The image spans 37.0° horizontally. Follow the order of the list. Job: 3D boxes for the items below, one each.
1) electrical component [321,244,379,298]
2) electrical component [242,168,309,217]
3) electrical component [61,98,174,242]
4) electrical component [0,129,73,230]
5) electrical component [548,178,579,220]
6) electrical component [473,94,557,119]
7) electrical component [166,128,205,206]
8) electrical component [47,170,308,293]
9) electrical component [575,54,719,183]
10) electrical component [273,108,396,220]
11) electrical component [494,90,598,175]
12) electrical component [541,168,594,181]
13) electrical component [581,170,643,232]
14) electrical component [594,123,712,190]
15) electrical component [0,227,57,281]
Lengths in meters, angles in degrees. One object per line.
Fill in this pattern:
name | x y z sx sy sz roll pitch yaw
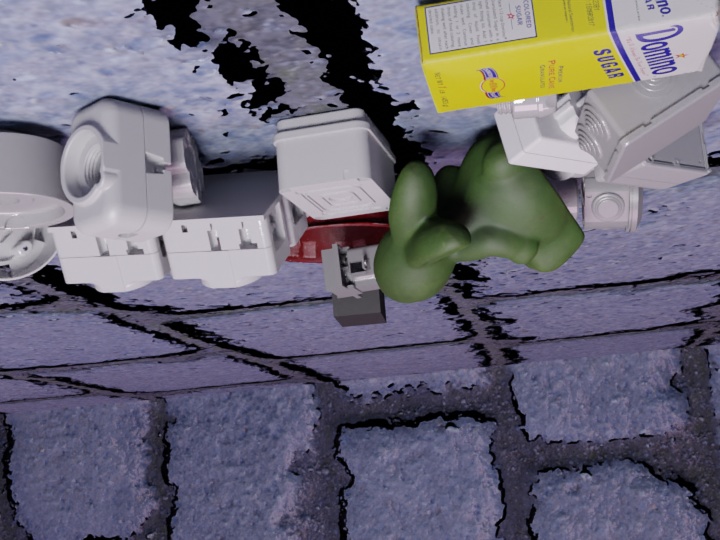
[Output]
electrical component | 0.000 0.000 1.053 0.064 0.042 0.081 -8 169 12
electrical component | -0.076 -0.071 0.961 0.065 0.044 0.044 4 167 -17
electrical component | -0.176 -0.072 0.777 0.054 0.095 0.059 -15 165 41
electrical component | -0.274 -0.073 0.822 0.108 0.060 0.108 -4 169 -1
electrical component | 0.173 -0.062 1.074 0.074 0.052 0.138 -5 169 3
electrical component | 0.111 -0.126 0.778 0.061 0.035 0.035 -4 169 8
electrical component | -0.159 -0.078 0.850 0.057 0.058 0.078 -8 168 2
electrical component | -0.148 -0.033 0.904 0.186 0.060 0.105 -2 -156 15
electrical component | 0.201 -0.115 0.754 0.100 0.048 0.099 -33 167 -2
electrical component | -0.018 -0.084 0.875 0.078 0.057 0.113 -7 168 13
electrical component | 0.162 -0.115 0.824 0.083 0.047 0.076 4 152 -35
electrical component | 0.186 -0.100 0.916 0.062 0.048 0.048 -3 171 -41
electrical component | 0.227 -0.074 0.972 0.051 0.080 0.080 -1 169 9
electrical component | 0.237 -0.102 0.876 0.096 0.061 0.061 3 166 -34
electrical component | -0.302 -0.039 0.896 0.099 0.099 0.064 5 171 -41
